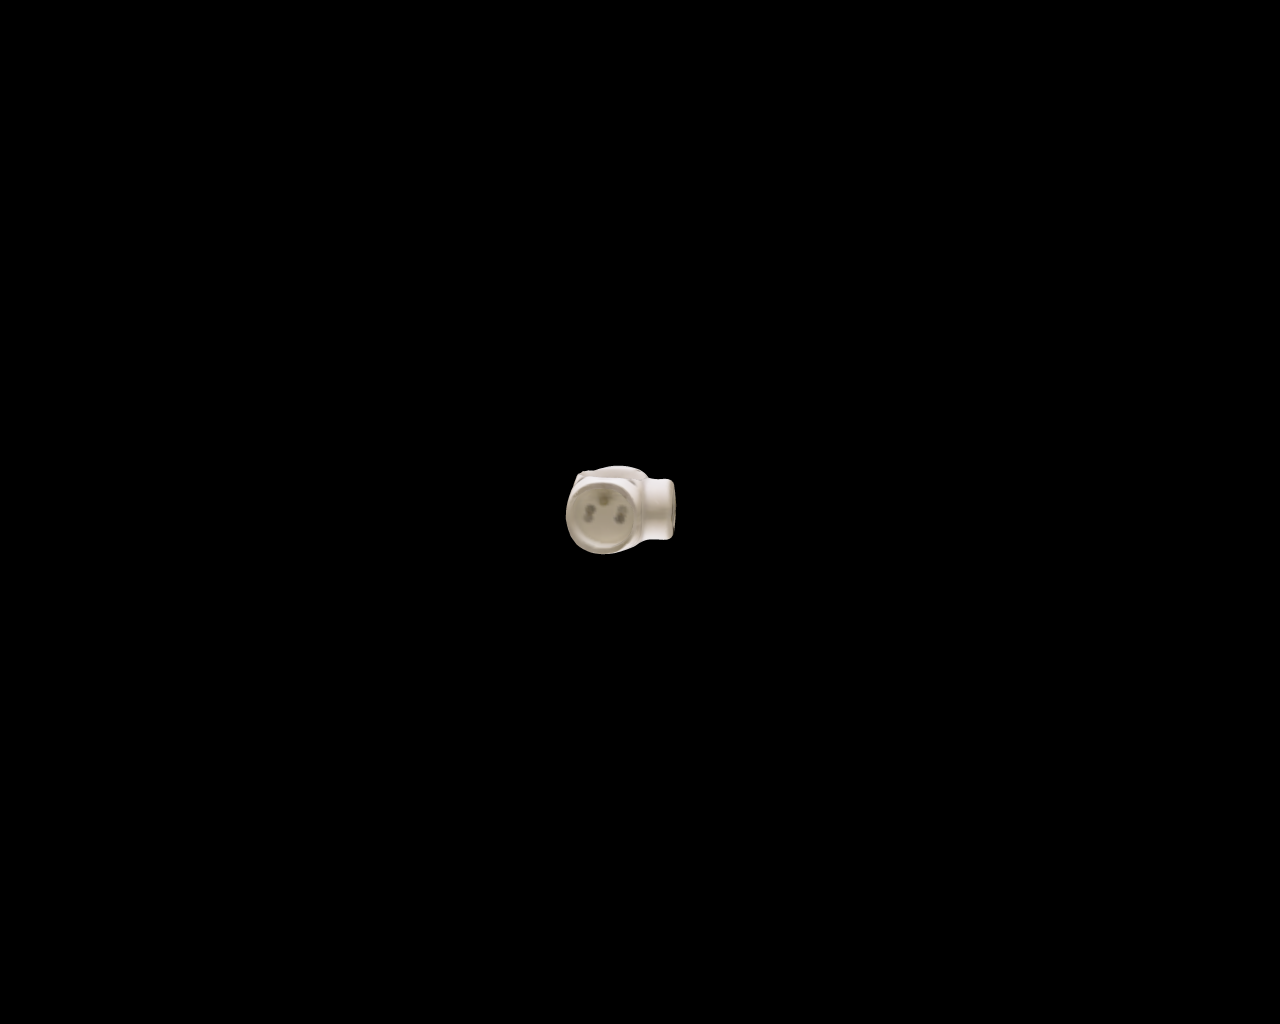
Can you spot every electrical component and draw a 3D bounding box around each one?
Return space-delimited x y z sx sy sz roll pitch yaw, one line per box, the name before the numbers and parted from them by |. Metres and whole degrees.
electrical component | 0.001 -0.003 0.650 0.079 0.044 0.077 1 9 7
